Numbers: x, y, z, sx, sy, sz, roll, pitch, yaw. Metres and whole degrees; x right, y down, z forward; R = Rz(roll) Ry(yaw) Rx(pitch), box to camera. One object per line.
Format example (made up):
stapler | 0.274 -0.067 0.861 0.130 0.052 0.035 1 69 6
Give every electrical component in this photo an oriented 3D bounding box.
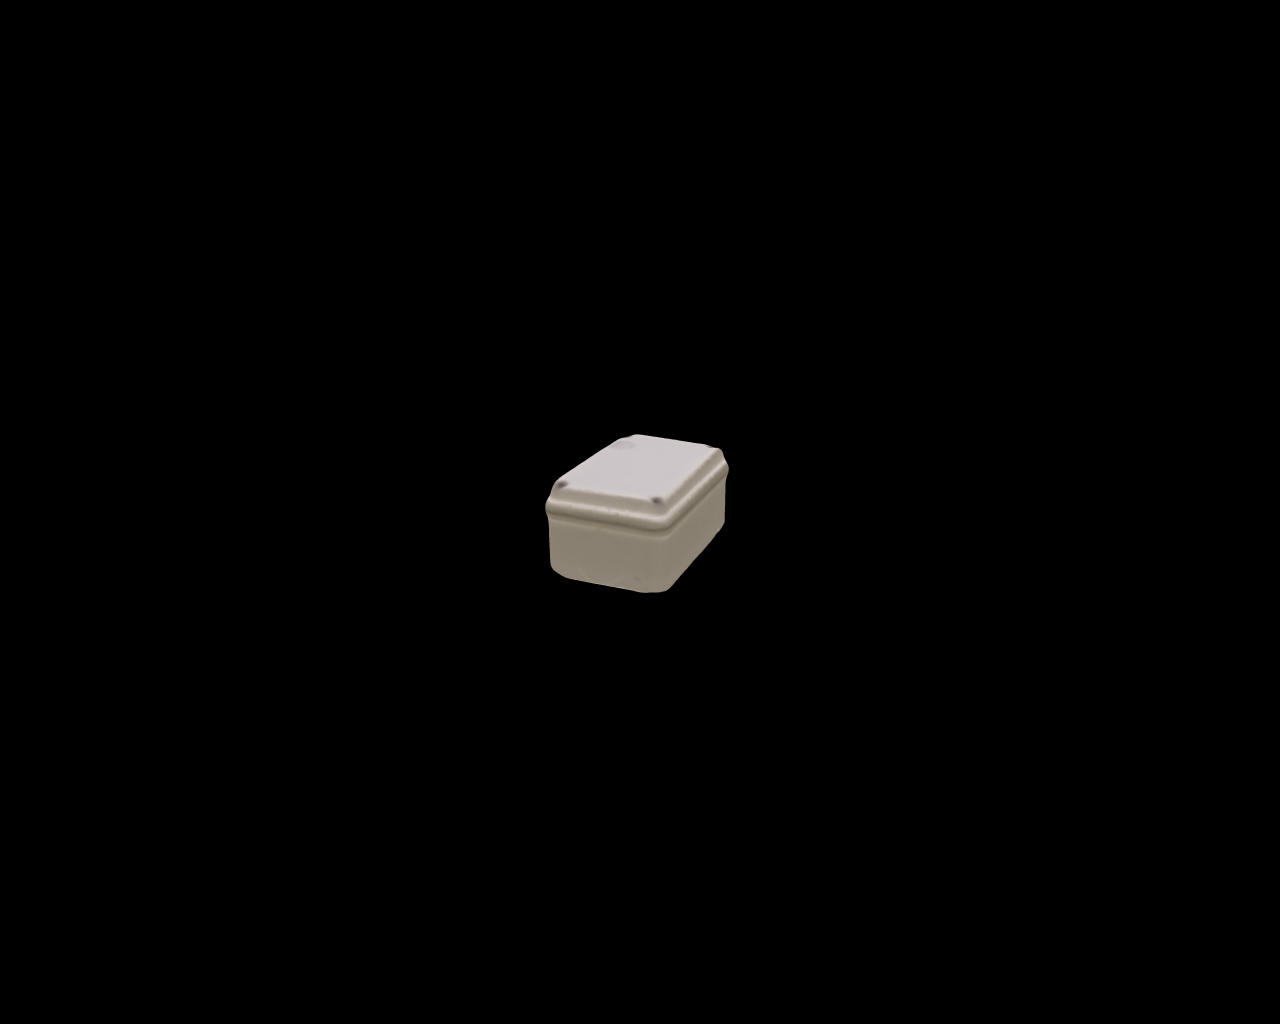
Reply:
electrical component | 0.001 -0.003 0.650 0.078 0.057 0.113 10 24 22
